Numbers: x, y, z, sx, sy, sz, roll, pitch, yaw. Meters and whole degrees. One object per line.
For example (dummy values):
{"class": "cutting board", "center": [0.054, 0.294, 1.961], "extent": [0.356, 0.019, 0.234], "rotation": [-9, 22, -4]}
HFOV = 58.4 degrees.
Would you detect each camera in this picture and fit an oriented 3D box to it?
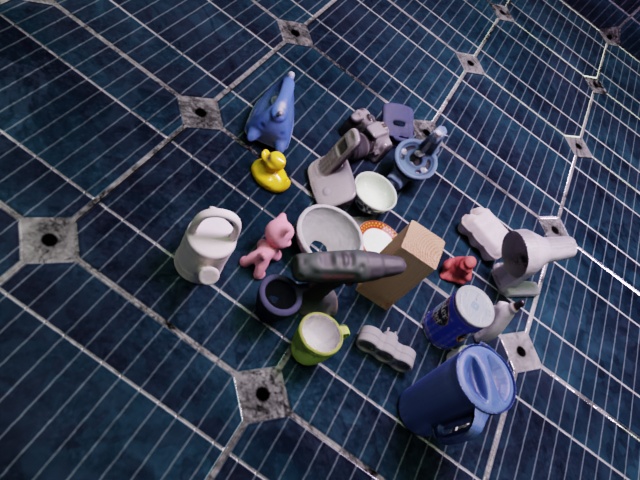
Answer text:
{"class": "camera", "center": [0.110, -0.277, 1.535], "extent": [0.137, 0.100, 0.143], "rotation": [-29, 76, -38]}

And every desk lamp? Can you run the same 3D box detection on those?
{"class": "desk lamp", "center": [0.538, 0.055, 1.475], "extent": [0.204, 0.213, 0.118], "rotation": [2, 59, -27]}

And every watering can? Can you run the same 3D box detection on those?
{"class": "watering can", "center": [-0.212, 0.007, 1.114], "extent": [0.101, 0.193, 0.172], "rotation": [-9, 64, -32]}

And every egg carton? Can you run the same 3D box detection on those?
{"class": "egg carton", "center": [0.453, -0.017, 1.571], "extent": [0.107, 0.069, 0.150], "rotation": [-34, 79, -39]}

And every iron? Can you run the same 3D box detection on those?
{"class": "iron", "center": [-0.100, -0.347, 1.441], "extent": [0.119, 0.141, 0.258], "rotation": [21, 52, -14]}

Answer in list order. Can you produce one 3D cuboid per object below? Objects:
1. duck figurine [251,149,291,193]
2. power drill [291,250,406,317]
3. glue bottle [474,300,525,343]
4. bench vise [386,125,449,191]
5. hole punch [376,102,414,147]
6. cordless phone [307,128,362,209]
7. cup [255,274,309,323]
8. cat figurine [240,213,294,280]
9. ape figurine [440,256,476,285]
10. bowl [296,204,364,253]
{"class": "duck figurine", "center": [-0.107, -0.170, 1.357], "extent": [0.104, 0.086, 0.078], "rotation": [43, 50, 3]}
{"class": "power drill", "center": [0.036, 0.084, 1.188], "extent": [0.230, 0.208, 0.075], "rotation": [5, 57, -25]}
{"class": "glue bottle", "center": [0.425, 0.181, 1.358], "extent": [0.037, 0.173, 0.078], "rotation": [12, 55, -21]}
{"class": "bench vise", "center": [0.273, -0.249, 1.527], "extent": [0.121, 0.219, 0.207], "rotation": [31, 50, -7]}
{"class": "hole punch", "center": [0.217, -0.326, 1.631], "extent": [0.109, 0.091, 0.101], "rotation": [4, 58, -26]}
{"class": "cordless phone", "center": [0.051, -0.168, 1.377], "extent": [0.094, 0.184, 0.147], "rotation": [-3, 61, -30]}
{"class": "cup", "center": [-0.084, 0.125, 1.170], "extent": [0.118, 0.094, 0.091], "rotation": [-18, 69, -35]}
{"class": "cat figurine", "center": [-0.102, 0.006, 1.224], "extent": [0.067, 0.117, 0.128], "rotation": [38, 50, -1]}
{"class": "ape figurine", "center": [0.358, 0.070, 1.448], "extent": [0.076, 0.092, 0.078], "rotation": [-31, 77, -39]}
{"class": "bowl", "center": [0.012, 0.005, 1.315], "extent": [0.168, 0.074, 0.167], "rotation": [14, 54, -20]}
